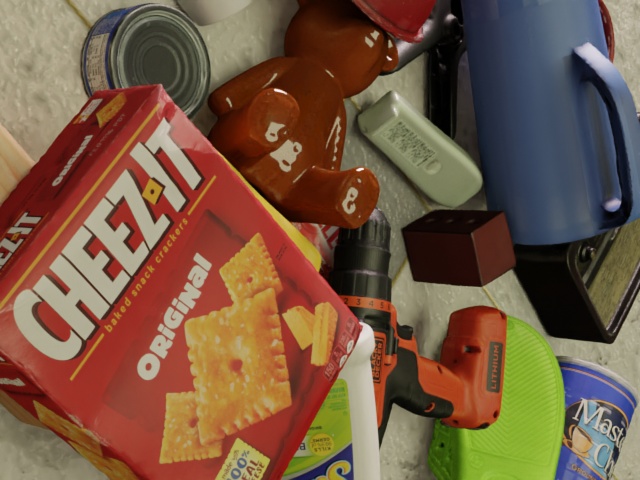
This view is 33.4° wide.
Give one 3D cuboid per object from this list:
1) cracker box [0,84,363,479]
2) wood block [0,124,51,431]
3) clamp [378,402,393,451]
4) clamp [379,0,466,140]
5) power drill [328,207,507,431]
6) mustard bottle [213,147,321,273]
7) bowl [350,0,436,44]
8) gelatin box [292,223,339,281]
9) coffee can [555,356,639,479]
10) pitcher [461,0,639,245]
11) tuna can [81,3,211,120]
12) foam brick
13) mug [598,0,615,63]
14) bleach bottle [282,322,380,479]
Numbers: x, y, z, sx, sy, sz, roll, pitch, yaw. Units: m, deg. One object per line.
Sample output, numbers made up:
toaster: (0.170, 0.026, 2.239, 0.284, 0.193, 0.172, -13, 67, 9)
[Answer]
cracker box: (-0.084, 0.046, 0.592, 0.213, 0.072, 0.164, 51, 57, -33)
wood block: (-0.188, 0.013, 0.604, 0.090, 0.091, 0.206, -55, 127, -29)
clamp: (-0.005, 0.179, 0.829, 0.209, 0.036, 0.164, -32, 110, -42)
clamp: (0.107, -0.170, 0.937, 0.171, 0.039, 0.120, -61, 141, -26)
power drill: (0.073, 0.076, 0.852, 0.187, 0.057, 0.184, 15, 79, -42)
mustard bottle: (-0.055, 0.002, 0.733, 0.191, 0.096, 0.058, 44, 60, -37)
bowl: (0.042, -0.226, 0.796, 0.162, 0.055, 0.162, 39, 28, -25)
gelatin box: (-0.006, 0.001, 0.830, 0.073, 0.030, 0.089, -39, 118, -38)
coffee can: (0.236, 0.198, 1.028, 0.102, 0.103, 0.140, 46, 60, -36)
pitcher: (0.199, -0.124, 0.916, 0.144, 0.149, 0.243, -57, 137, -60)
tuna can: (-0.115, -0.115, 0.715, 0.085, 0.034, 0.086, -1, 92, -45)
foam brick: (0.120, 0.006, 0.925, 0.052, 0.078, 0.051, -28, 112, -42)
mug: (0.226, -0.198, 1.024, 0.093, 0.082, 0.117, 29, 71, -42)
bleach bottle: (0.004, 0.189, 0.748, 0.068, 0.102, 0.251, -54, 136, -80)
